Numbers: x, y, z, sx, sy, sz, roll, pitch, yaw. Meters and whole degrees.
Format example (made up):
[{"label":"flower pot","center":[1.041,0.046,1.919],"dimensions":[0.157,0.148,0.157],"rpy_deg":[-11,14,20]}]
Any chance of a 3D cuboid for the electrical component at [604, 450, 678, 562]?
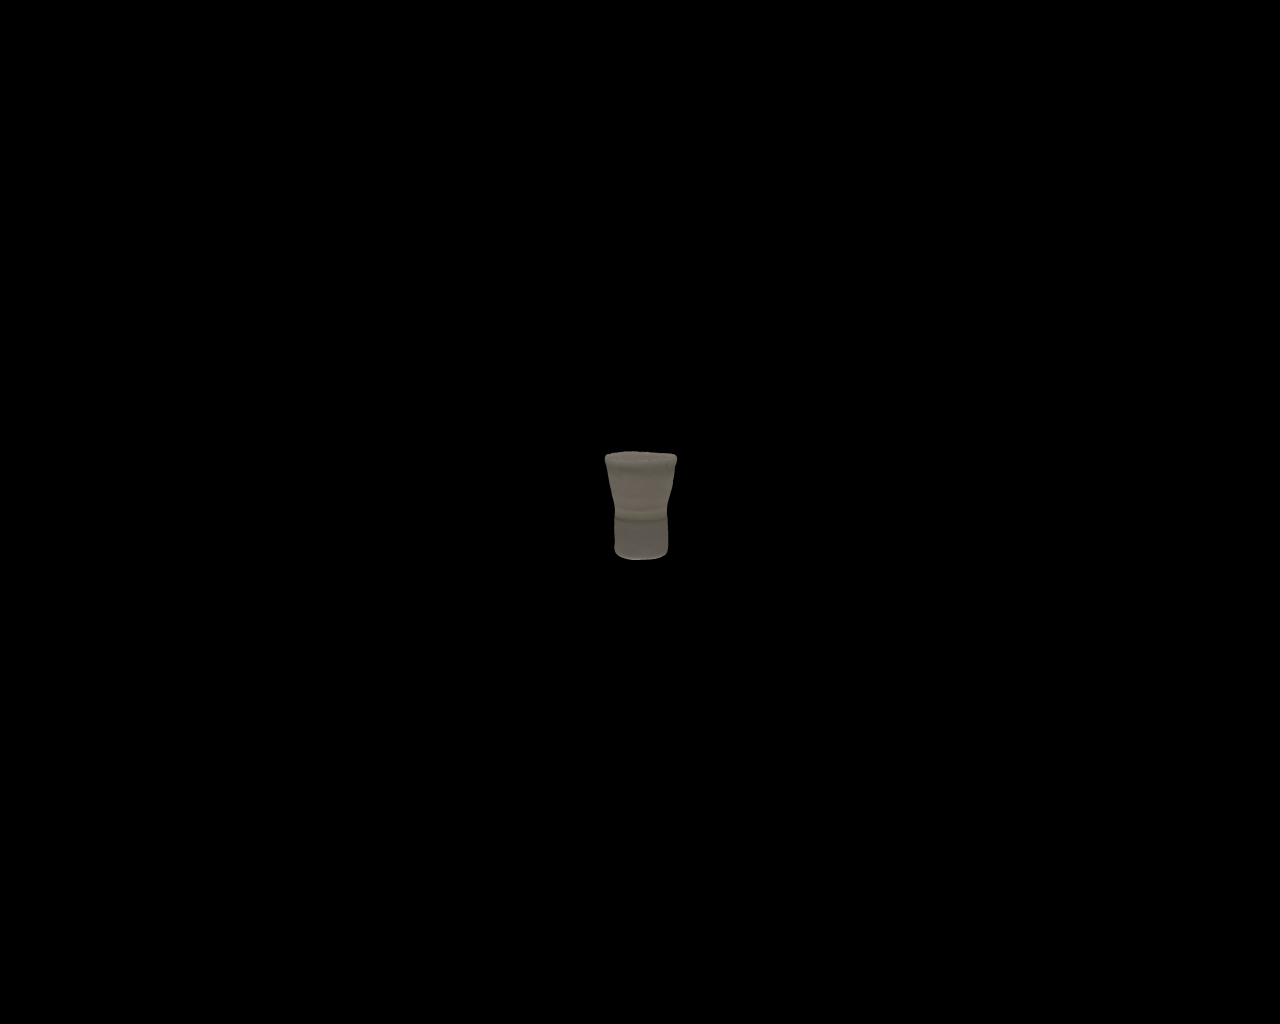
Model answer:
[{"label":"electrical component","center":[0.001,-0.003,0.650],"dimensions":[0.044,0.065,0.044],"rpy_deg":[0,12,0]}]
